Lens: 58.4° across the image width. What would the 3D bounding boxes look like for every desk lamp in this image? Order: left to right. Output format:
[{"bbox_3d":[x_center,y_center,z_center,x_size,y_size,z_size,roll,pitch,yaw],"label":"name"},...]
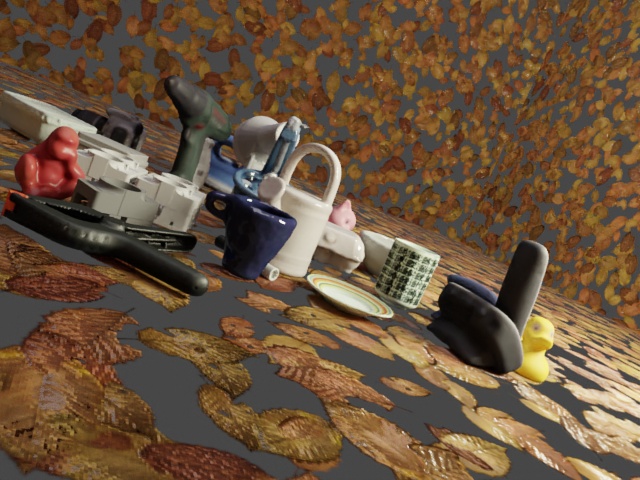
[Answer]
[{"bbox_3d":[-0.122,-0.157,1.223,0.118,0.213,0.202,18,9,-29],"label":"desk lamp"}]

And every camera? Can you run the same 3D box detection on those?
[{"bbox_3d":[-0.450,-0.234,1.217,0.137,0.101,0.143,22,8,-8],"label":"camera"}]

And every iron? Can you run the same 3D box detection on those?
[{"bbox_3d":[-0.220,-0.189,1.418,0.257,0.141,0.119,27,9,26],"label":"iron"}]

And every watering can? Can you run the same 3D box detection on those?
[{"bbox_3d":[-0.034,-0.051,0.850,0.101,0.194,0.173,23,8,4],"label":"watering can"}]

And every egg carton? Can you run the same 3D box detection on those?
[{"bbox_3d":[0.010,0.004,1.058,0.150,0.069,0.107,22,8,-4],"label":"egg carton"}]

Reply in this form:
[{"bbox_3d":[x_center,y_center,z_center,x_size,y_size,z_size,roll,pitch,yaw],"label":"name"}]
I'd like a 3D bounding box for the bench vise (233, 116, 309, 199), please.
[{"bbox_3d":[-0.094,-0.113,0.995,0.122,0.220,0.207,19,9,-24],"label":"bench vise"}]

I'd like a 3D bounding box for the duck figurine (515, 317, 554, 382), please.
[{"bbox_3d":[0.321,0.157,0.869,0.077,0.086,0.104,23,8,0],"label":"duck figurine"}]

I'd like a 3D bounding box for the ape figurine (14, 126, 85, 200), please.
[{"bbox_3d":[-0.326,-0.096,0.703,0.078,0.092,0.076,19,9,-29],"label":"ape figurine"}]

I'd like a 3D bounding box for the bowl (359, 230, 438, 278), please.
[{"bbox_3d":[0.144,0.045,1.142,0.167,0.075,0.167,23,8,-3],"label":"bowl"}]

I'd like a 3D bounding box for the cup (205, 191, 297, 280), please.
[{"bbox_3d":[-0.099,-0.004,0.722,0.118,0.095,0.091,22,8,-8],"label":"cup"}]

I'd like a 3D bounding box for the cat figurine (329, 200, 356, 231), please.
[{"bbox_3d":[0.019,-0.034,1.153,0.128,0.118,0.067,17,10,-35],"label":"cat figurine"}]

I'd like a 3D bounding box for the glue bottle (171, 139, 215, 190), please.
[{"bbox_3d":[-0.268,-0.203,1.263,0.078,0.173,0.037,19,9,-27],"label":"glue bottle"}]

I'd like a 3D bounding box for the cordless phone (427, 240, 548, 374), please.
[{"bbox_3d":[0.245,0.079,0.811,0.094,0.185,0.147,18,10,-32],"label":"cordless phone"}]

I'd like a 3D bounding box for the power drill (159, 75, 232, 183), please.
[{"bbox_3d":[-0.258,-0.195,1.114,0.075,0.208,0.230,25,8,15],"label":"power drill"}]

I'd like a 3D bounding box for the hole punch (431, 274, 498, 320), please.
[{"bbox_3d":[0.254,0.113,0.947,0.108,0.091,0.101,29,10,38],"label":"hole punch"}]
